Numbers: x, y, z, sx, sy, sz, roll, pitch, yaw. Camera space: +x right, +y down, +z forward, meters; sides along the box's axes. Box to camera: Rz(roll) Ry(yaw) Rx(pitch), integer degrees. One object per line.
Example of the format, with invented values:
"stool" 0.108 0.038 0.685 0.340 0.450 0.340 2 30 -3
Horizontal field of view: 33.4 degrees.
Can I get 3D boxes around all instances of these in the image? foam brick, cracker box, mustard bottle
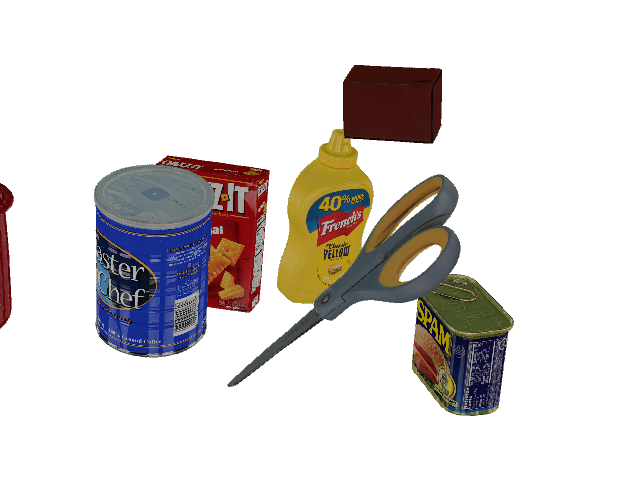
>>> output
"foam brick" 0.061 -0.116 0.902 0.078 0.051 0.053 5 26 14
"cracker box" -0.170 -0.008 1.604 0.164 0.214 0.072 8 19 9
"mustard bottle" 0.009 -0.028 1.142 0.096 0.192 0.058 -9 32 -29

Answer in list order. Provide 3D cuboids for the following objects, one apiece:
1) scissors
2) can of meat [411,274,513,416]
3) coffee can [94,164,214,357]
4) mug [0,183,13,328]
"scissors" 0.017 0.043 0.661 0.016 0.202 0.096 38 10 -26
"can of meat" 0.117 0.089 0.908 0.057 0.084 0.102 -6 26 -17
"coffee can" -0.149 0.018 0.949 0.102 0.140 0.103 5 31 -3
"mug" -0.237 0.017 0.636 0.093 0.081 0.117 17 28 27
